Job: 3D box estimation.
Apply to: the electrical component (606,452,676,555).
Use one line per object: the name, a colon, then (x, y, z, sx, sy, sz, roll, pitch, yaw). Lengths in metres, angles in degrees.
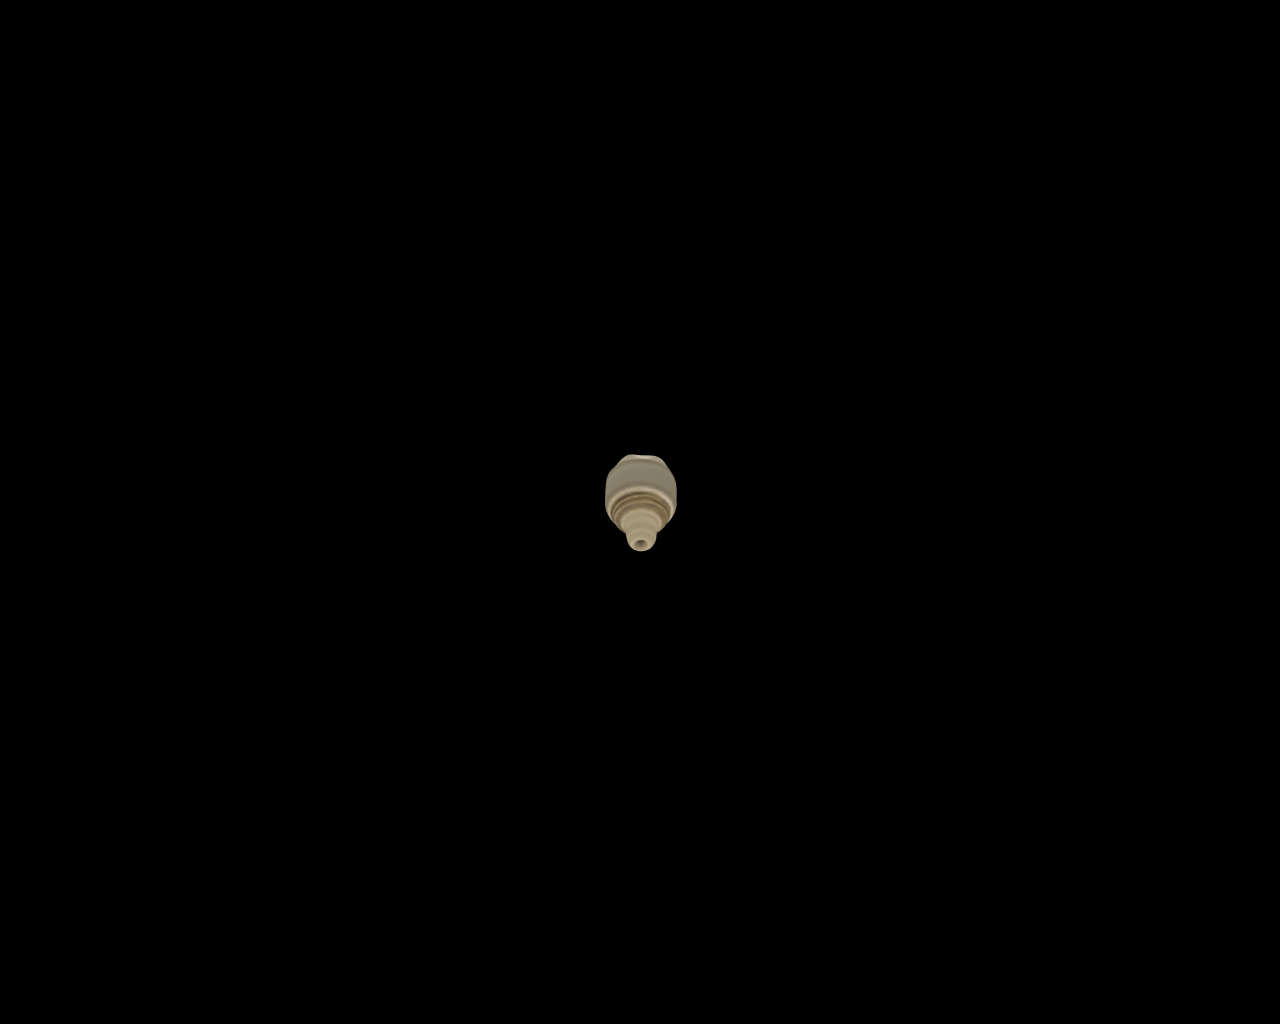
electrical component: (0.001, -0.003, 0.650, 0.043, 0.062, 0.043, 0, -43, 0)
